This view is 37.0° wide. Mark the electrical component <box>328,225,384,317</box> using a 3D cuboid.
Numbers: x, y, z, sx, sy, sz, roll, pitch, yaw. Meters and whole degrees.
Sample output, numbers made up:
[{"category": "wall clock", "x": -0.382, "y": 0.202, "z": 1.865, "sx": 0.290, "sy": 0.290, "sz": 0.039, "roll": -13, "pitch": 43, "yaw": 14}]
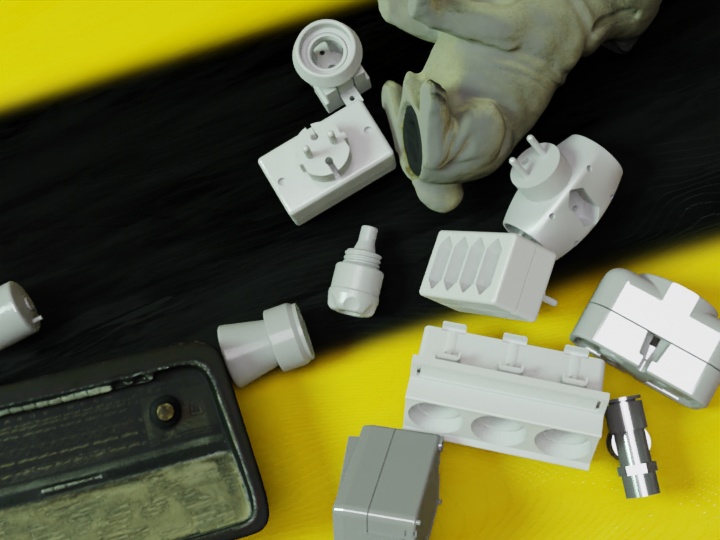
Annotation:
[{"category": "electrical component", "x": 0.000, "y": 0.000, "z": 0.737, "sx": 0.035, "sy": 0.035, "sz": 0.061, "roll": 12, "pitch": 80, "yaw": 7}]

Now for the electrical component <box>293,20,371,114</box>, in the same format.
[{"category": "electrical component", "x": -0.021, "y": -0.145, "z": 0.753, "sx": 0.048, "sy": 0.055, "sz": 0.066, "roll": -32, "pitch": 79, "yaw": -1}]

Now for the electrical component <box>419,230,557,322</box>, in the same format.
[{"category": "electrical component", "x": 0.097, "y": 0.009, "z": 0.712, "sx": 0.076, "sy": 0.083, "sz": 0.047, "roll": 23, "pitch": 81, "yaw": -30}]

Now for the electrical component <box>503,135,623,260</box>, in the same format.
[{"category": "electrical component", "x": 0.127, "y": -0.058, "z": 0.717, "sx": 0.077, "sy": 0.079, "sz": 0.043, "roll": -52, "pitch": 37, "yaw": -4}]

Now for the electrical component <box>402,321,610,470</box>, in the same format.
[{"category": "electrical component", "x": 0.094, "y": 0.080, "z": 0.696, "sx": 0.121, "sy": 0.078, "sz": 0.063, "roll": 11, "pitch": 52, "yaw": 7}]

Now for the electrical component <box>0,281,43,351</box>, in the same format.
[{"category": "electrical component", "x": -0.262, "y": 0.039, "z": 0.752, "sx": 0.078, "sy": 0.040, "sz": 0.040, "roll": -27, "pitch": 79, "yaw": 1}]

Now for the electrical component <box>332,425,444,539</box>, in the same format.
[{"category": "electrical component", "x": 0.014, "y": 0.151, "z": 0.671, "sx": 0.061, "sy": 0.096, "sz": 0.061, "roll": 7, "pitch": 123, "yaw": 12}]

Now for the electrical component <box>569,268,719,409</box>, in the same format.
[{"category": "electrical component", "x": 0.194, "y": 0.041, "z": 0.702, "sx": 0.095, "sy": 0.053, "sz": 0.059, "roll": 30, "pitch": 84, "yaw": 10}]

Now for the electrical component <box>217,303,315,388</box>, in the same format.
[{"category": "electrical component", "x": -0.063, "y": 0.050, "z": 0.729, "sx": 0.055, "sy": 0.045, "sz": 0.045, "roll": -19, "pitch": 79, "yaw": 1}]

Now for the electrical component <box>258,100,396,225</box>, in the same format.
[{"category": "electrical component", "x": -0.024, "y": -0.077, "z": 0.732, "sx": 0.083, "sy": 0.075, "sz": 0.047, "roll": -31, "pitch": 79, "yaw": 0}]
